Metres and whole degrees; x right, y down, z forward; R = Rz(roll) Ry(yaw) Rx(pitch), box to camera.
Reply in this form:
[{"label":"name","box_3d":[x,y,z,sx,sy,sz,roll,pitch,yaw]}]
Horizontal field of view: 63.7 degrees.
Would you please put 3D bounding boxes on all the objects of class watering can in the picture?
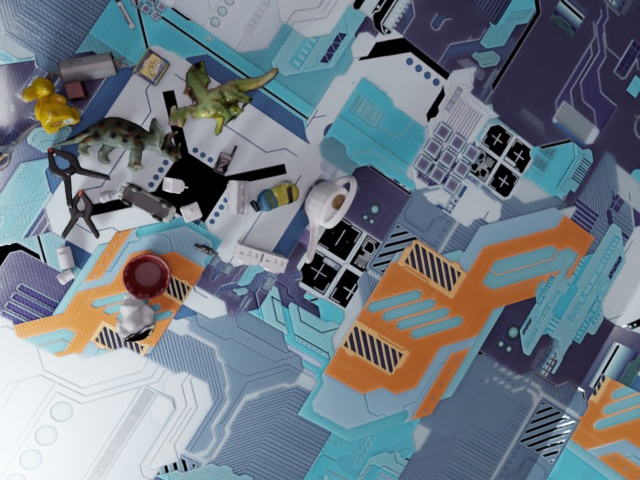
[{"label":"watering can","box_3d":[0.006,-0.094,1.863,0.103,0.226,0.348,35,87,-33]}]

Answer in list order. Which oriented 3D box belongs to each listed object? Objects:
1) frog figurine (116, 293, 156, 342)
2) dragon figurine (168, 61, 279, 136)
[{"label":"frog figurine","box_3d":[-0.652,0.270,1.806,0.137,0.121,0.162,-32,66,-1]},{"label":"dragon figurine","box_3d":[-0.361,-0.526,1.800,0.242,0.122,0.412,43,83,-6]}]
